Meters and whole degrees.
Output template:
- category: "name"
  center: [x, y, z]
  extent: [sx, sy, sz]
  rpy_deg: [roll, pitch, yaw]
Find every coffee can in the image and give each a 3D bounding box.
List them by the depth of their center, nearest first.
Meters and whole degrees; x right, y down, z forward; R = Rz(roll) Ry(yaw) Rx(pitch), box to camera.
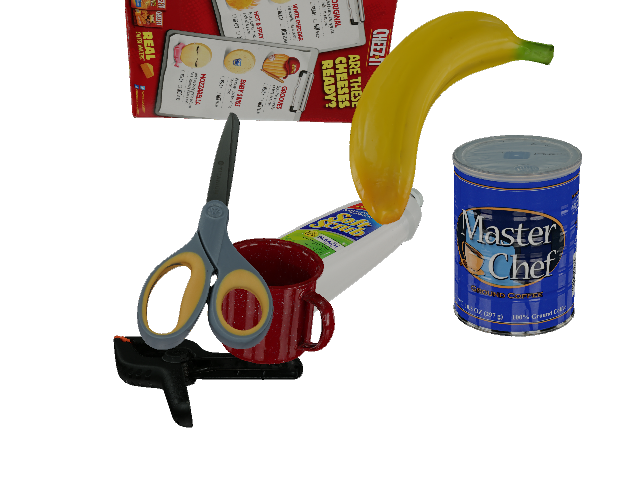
- category: "coffee can"
  center: [0.161, -0.006, 0.885]
  extent: [0.103, 0.140, 0.103]
  rpy_deg: [-3, 22, 1]

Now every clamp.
- category: "clamp"
  center: [-0.146, 0.134, 1.085]
  extent: [0.210, 0.036, 0.164]
  rpy_deg: [9, 17, 33]

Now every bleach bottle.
- category: "bleach bottle"
  center: [0.032, -0.004, 1.256]
  extent: [0.103, 0.068, 0.250]
  rpy_deg: [23, 39, 32]

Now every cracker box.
- category: "cracker box"
  center: [-0.051, -0.180, 0.881]
  extent: [0.213, 0.072, 0.164]
  rpy_deg: [0, -41, -6]

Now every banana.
- category: "banana"
  center: [0.061, -0.081, 0.586]
  extent: [0.070, 0.037, 0.197]
  rpy_deg: [27, 49, 22]

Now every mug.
- category: "mug"
  center: [-0.036, 0.058, 0.928]
  extent: [0.117, 0.081, 0.093]
  rpy_deg: [21, 30, 29]

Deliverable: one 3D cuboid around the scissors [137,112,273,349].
- category: "scissors"
  center: [-0.057, -0.004, 0.729]
  extent: [0.096, 0.201, 0.016]
  rpy_deg: [20, -35, 7]
